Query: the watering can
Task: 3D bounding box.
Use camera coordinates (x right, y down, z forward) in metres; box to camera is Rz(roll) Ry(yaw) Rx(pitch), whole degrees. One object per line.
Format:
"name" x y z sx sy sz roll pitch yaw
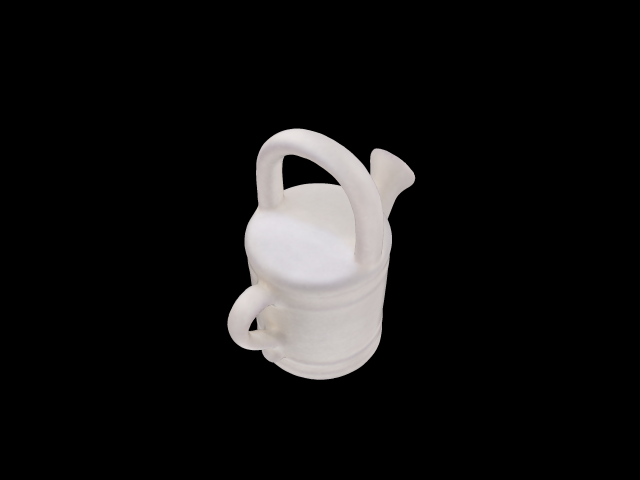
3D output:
"watering can" 0.002 0.000 0.401 0.100 0.194 0.173 13 49 12
